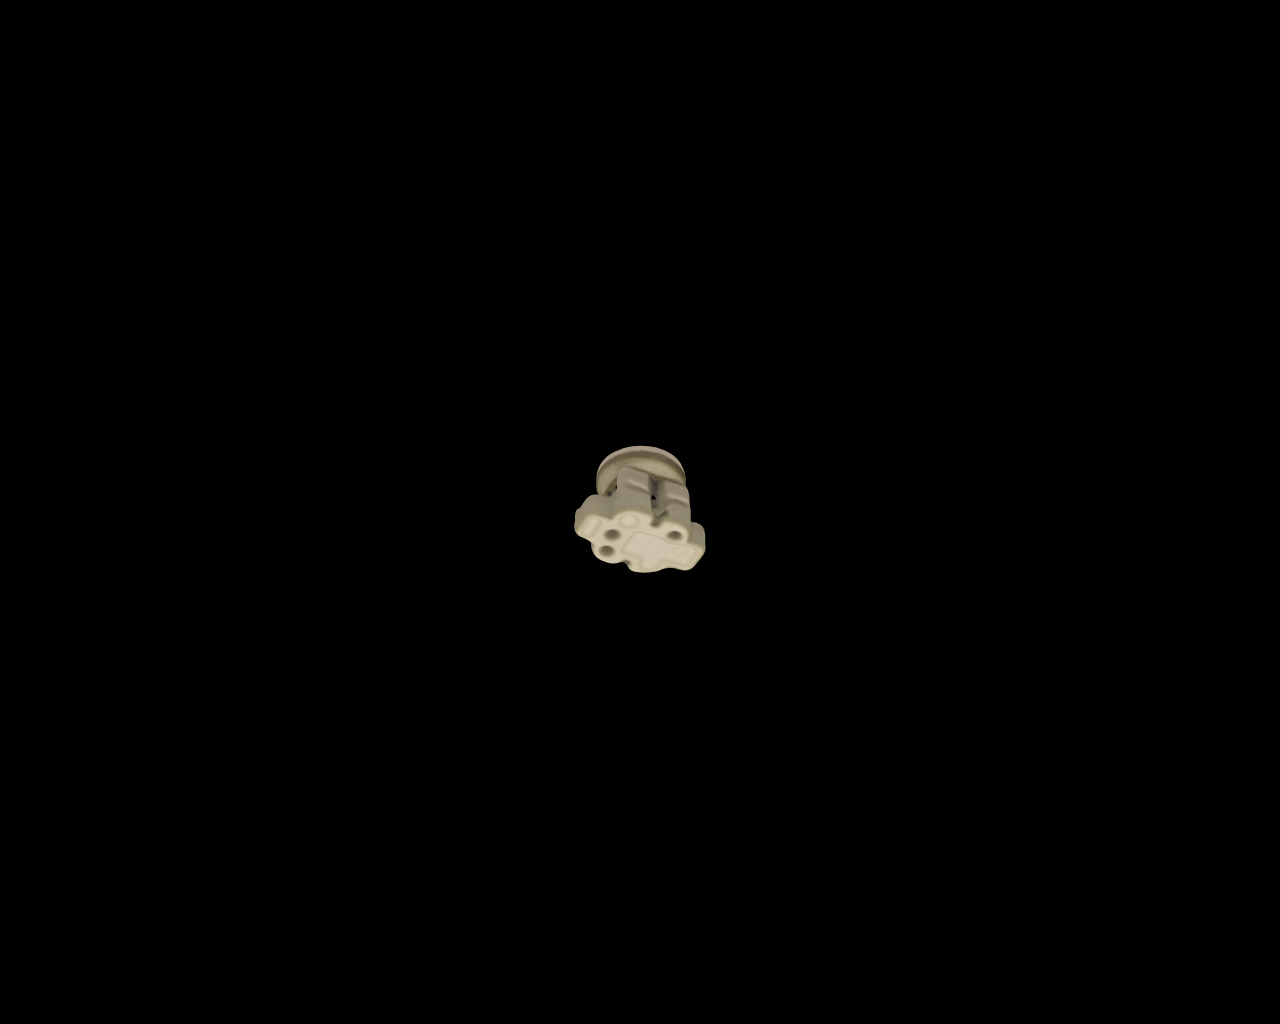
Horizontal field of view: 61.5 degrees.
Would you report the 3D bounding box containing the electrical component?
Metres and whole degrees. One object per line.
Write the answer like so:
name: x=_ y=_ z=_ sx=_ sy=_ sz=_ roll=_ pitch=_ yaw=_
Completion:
electrical component: x=0.001 y=-0.003 z=0.650 sx=0.078 sy=0.057 sz=0.058 roll=18 pitch=-44 yaw=-19
